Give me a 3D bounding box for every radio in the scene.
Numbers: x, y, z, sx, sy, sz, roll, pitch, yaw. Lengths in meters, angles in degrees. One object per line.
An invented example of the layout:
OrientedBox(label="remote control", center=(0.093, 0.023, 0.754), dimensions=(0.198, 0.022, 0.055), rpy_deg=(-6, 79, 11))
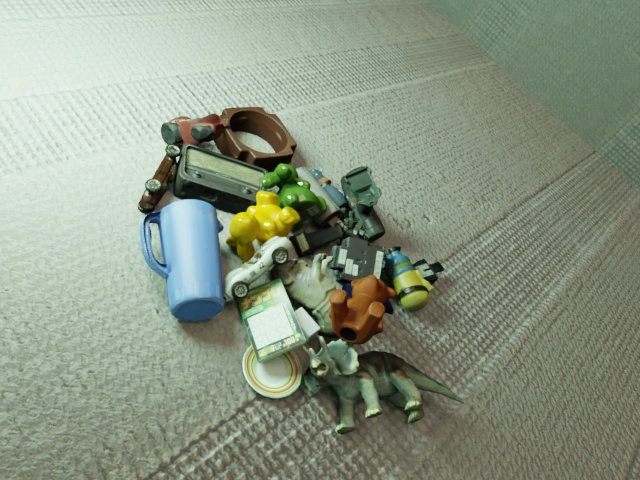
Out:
OrientedBox(label="radio", center=(-0.251, -0.147, 1.362), dimensions=(0.229, 0.073, 0.131), rpy_deg=(16, 46, -18))

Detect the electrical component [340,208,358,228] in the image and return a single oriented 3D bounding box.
OrientedBox(label="electrical component", center=(0.076, -0.039, 1.471), dimensions=(0.021, 0.093, 0.063), rpy_deg=(-13, 23, -34))

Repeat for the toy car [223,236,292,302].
OrientedBox(label="toy car", center=(-0.147, 0.064, 1.192), dimensions=(0.202, 0.074, 0.056), rpy_deg=(-40, 107, -18))

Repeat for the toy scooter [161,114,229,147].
OrientedBox(label="toy scooter", center=(-0.317, -0.290, 1.400), dimensions=(0.184, 0.075, 0.135), rpy_deg=(6, 28, 36))

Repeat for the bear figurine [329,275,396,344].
OrientedBox(label="bear figurine", center=(0.099, 0.127, 1.157), dimensions=(0.120, 0.131, 0.196), rpy_deg=(20, 42, 15))

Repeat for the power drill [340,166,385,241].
OrientedBox(label="power drill", center=(0.108, -0.120, 1.480), dimensions=(0.086, 0.207, 0.232), rpy_deg=(-20, 70, -10))

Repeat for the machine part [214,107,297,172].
OrientedBox(label="machine part", center=(-0.185, -0.277, 1.511), dimensions=(0.201, 0.087, 0.201), rpy_deg=(-14, 61, -40))

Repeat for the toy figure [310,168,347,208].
OrientedBox(label="toy figure", center=(0.016, -0.141, 1.532), dimensions=(0.064, 0.057, 0.155), rpy_deg=(-13, 55, -46))

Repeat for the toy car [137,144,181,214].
OrientedBox(label="toy car", center=(-0.376, -0.146, 1.276), dimensions=(0.053, 0.089, 0.202), rpy_deg=(23, 43, -11))

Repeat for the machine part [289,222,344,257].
OrientedBox(label="machine part", center=(-0.003, -0.004, 1.387), dimensions=(0.139, 0.039, 0.084), rpy_deg=(-22, 55, -12))

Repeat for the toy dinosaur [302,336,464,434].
OrientedBox(label="toy dinosaur", center=(0.124, 0.300, 1.169), dimensions=(0.405, 0.131, 0.192), rpy_deg=(7, 50, -34))

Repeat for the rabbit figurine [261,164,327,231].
OrientedBox(label="rabbit figurine", center=(-0.086, -0.130, 1.389), dimensions=(0.159, 0.121, 0.170), rpy_deg=(34, 25, -53))

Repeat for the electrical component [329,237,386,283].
OrientedBox(label="electrical component", center=(0.093, 0.056, 1.362), dimensions=(0.134, 0.058, 0.115), rpy_deg=(15, 76, -12))

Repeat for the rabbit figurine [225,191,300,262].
OrientedBox(label="rabbit figurine", center=(-0.157, -0.032, 1.258), dimensions=(0.122, 0.162, 0.173), rpy_deg=(47, 23, 12))

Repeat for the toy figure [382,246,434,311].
OrientedBox(label="toy figure", center=(0.220, 0.104, 1.414), dimensions=(0.089, 0.082, 0.180), rpy_deg=(-14, 69, -38))

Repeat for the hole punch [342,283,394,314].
OrientedBox(label="hole punch", center=(0.109, 0.153, 1.306), dimensions=(0.142, 0.092, 0.116), rpy_deg=(11, 44, -18))

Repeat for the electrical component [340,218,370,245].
OrientedBox(label="electrical component", center=(0.090, -0.002, 1.425), dimensions=(0.078, 0.102, 0.045), rpy_deg=(14, 35, 1))

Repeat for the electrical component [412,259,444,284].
OrientedBox(label="electrical component", center=(0.288, 0.093, 1.494), dimensions=(0.119, 0.047, 0.075), rpy_deg=(-16, 63, -40))

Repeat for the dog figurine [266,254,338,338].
OrientedBox(label="dog figurine", center=(-0.029, 0.139, 1.243), dimensions=(0.121, 0.172, 0.190), rpy_deg=(11, 69, -66))

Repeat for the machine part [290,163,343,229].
OrientedBox(label="machine part", center=(-0.020, -0.116, 1.473), dimensions=(0.079, 0.079, 0.243), rpy_deg=(-23, 67, -42))
